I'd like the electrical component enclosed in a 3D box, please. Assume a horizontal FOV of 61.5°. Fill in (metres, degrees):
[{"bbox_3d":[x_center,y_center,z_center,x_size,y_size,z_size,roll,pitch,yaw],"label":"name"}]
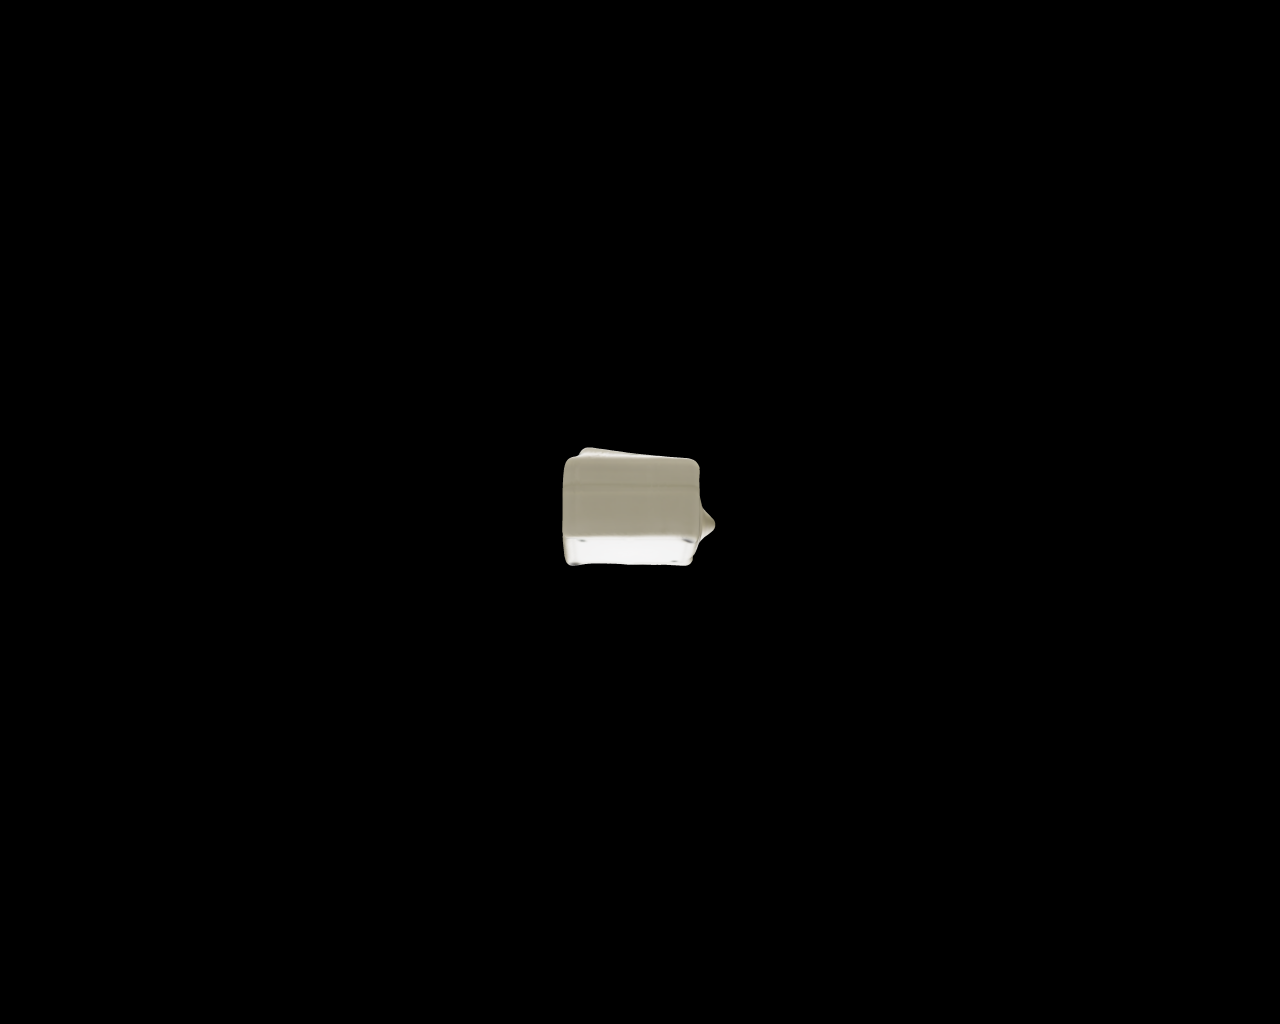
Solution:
[{"bbox_3d":[0.001,-0.003,0.650,0.096,0.061,0.061,1,-19,-2],"label":"electrical component"}]
